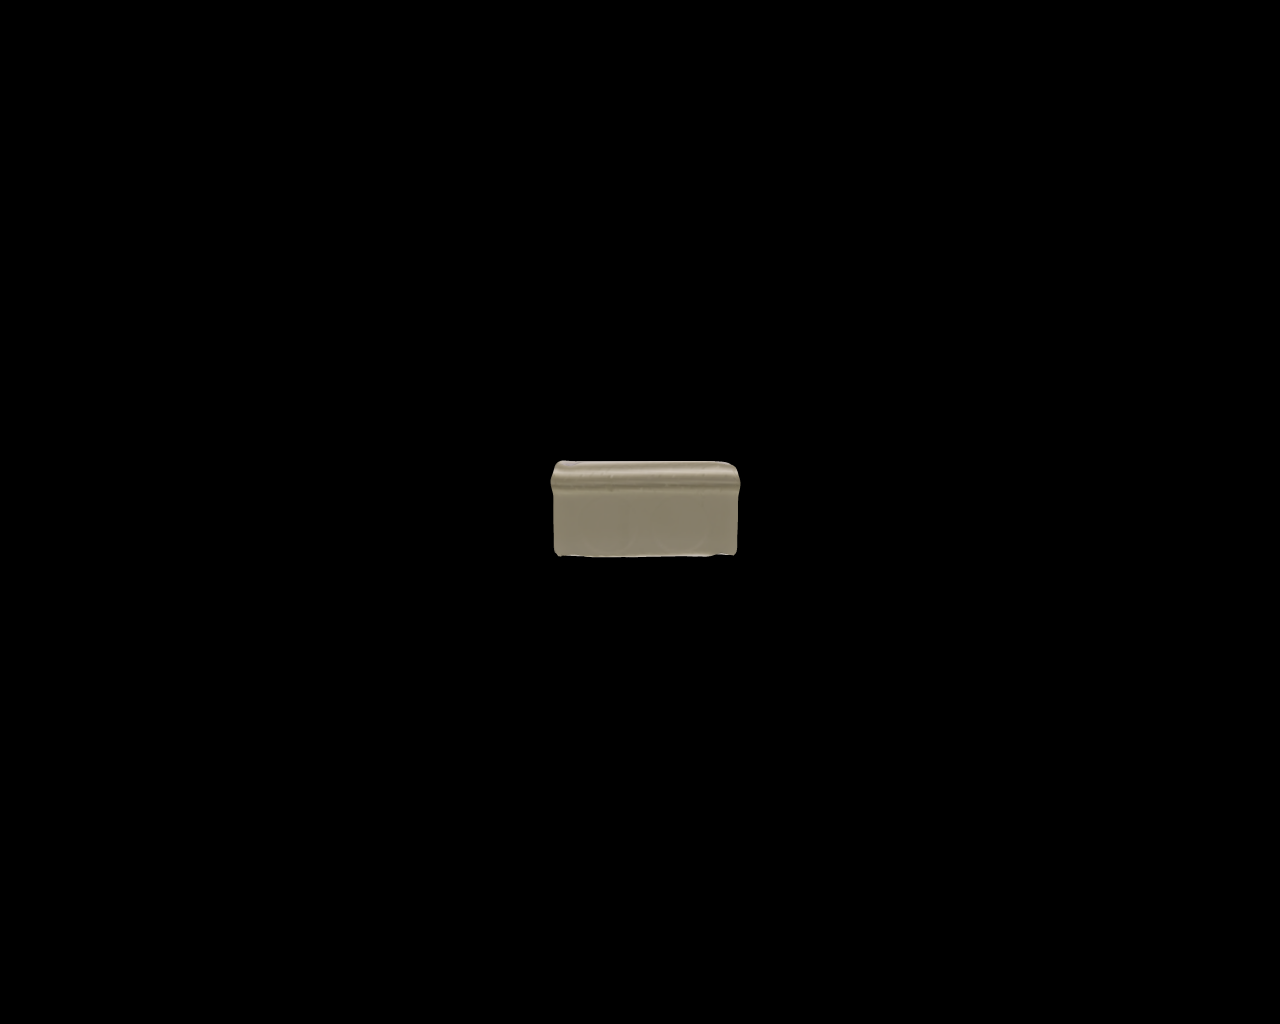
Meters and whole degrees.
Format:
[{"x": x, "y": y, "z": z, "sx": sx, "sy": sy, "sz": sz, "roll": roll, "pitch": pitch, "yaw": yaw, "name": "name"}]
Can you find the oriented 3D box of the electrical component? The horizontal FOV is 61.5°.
[{"x": 0.001, "y": -0.003, "z": 0.650, "sx": 0.109, "sy": 0.056, "sz": 0.109, "roll": 0, "pitch": 2, "yaw": -4, "name": "electrical component"}]
